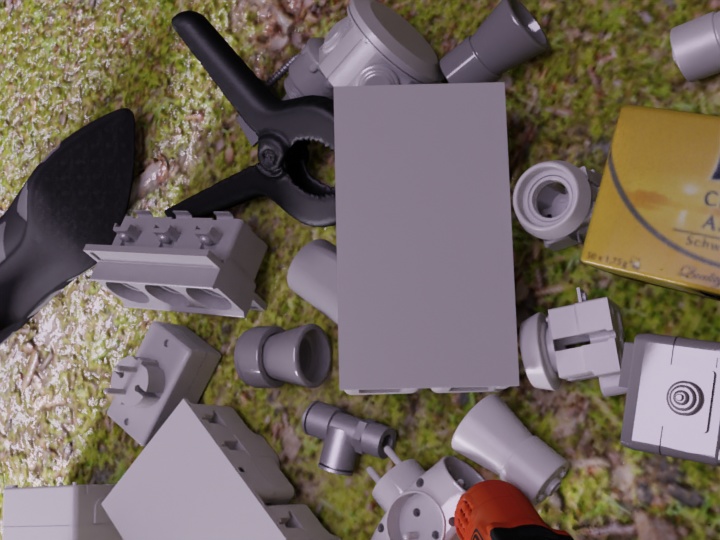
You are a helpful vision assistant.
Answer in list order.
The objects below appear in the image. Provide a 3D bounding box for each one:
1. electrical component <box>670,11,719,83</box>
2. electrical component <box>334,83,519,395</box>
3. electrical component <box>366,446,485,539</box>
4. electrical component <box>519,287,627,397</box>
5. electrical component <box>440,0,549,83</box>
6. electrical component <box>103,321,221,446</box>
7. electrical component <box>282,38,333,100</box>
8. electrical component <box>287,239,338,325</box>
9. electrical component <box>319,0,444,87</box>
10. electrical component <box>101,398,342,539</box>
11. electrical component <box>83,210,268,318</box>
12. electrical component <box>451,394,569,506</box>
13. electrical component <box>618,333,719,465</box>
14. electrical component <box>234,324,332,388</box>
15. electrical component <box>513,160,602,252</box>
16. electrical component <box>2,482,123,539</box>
[{"bbox_3d":[0.215,-0.135,0.624,0.065,0.044,0.044,-19,72,34],"label":"electrical component"},{"bbox_3d":[0.039,-0.017,0.674,0.105,0.060,0.186,-1,80,0],"label":"electrical component"},{"bbox_3d":[0.034,0.148,0.685,0.077,0.044,0.079,-52,60,15],"label":"electrical component"},{"bbox_3d":[0.128,0.045,0.644,0.055,0.048,0.066,-13,74,22],"label":"electrical component"},{"bbox_3d":[0.085,-0.143,0.708,0.065,0.044,0.044,-36,64,27],"label":"electrical component"},{"bbox_3d":[-0.159,0.084,0.801,0.047,0.076,0.083,33,99,32],"label":"electrical component"},{"bbox_3d":[-0.035,-0.134,0.782,0.062,0.048,0.048,-42,62,28],"label":"electrical component"},{"bbox_3d":[0.000,0.000,0.734,0.077,0.043,0.079,35,100,32],"label":"electrical component"},{"bbox_3d":[0.014,-0.142,0.731,0.051,0.080,0.080,-45,61,24],"label":"electrical component"},{"bbox_3d":[-0.084,0.193,0.743,0.105,0.060,0.186,-51,59,14],"label":"electrical component"},{"bbox_3d":[-0.134,-0.006,0.807,0.121,0.078,0.063,3,61,33],"label":"electrical component"},{"bbox_3d":[0.094,0.112,0.657,0.065,0.044,0.044,39,102,27],"label":"electrical component"},{"bbox_3d":[0.176,0.069,0.578,0.061,0.096,0.061,6,85,33],"label":"electrical component"},{"bbox_3d":[-0.055,0.061,0.757,0.055,0.045,0.045,-4,79,32],"label":"electrical component"},{"bbox_3d":[0.124,-0.039,0.655,0.066,0.055,0.048,-20,71,28],"label":"electrical component"},{"bbox_3d":[-0.232,0.197,0.836,0.096,0.062,0.061,-9,77,31],"label":"electrical component"}]
